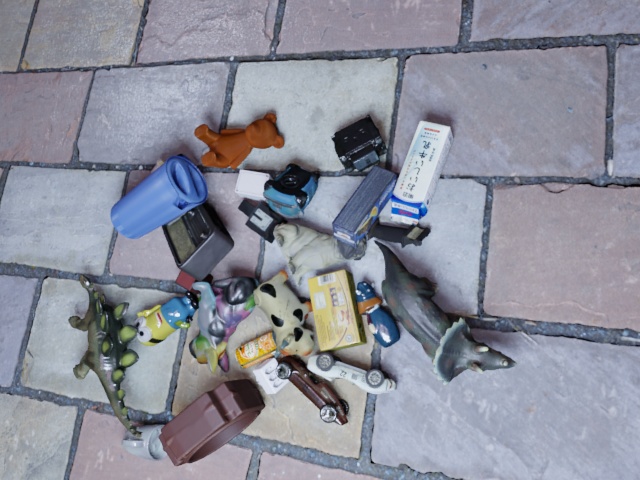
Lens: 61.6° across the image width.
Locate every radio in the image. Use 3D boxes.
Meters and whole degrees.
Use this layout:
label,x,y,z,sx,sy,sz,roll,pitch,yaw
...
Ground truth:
label,x,y,z,sx,sy,sz,roll,pitch,yaw
radio,-0.305,-0.012,1.332,0.131,0.073,0.230,-44,40,2

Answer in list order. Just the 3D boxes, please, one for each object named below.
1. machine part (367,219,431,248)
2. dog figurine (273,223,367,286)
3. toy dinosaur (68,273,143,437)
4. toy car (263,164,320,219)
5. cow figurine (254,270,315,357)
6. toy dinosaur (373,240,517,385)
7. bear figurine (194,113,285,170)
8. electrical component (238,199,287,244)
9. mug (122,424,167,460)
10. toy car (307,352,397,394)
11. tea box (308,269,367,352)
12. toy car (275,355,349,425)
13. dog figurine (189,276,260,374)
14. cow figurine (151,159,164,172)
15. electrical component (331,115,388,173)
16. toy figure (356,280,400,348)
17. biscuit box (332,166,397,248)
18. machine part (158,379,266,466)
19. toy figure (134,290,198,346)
label,x,y,z,sx,sy,sz,roll,pitch,yaw
machine part,0.176,-0.015,1.223,0.139,0.039,0.084,9,37,28
dog figurine,-0.001,-0.001,1.273,0.191,0.121,0.172,-26,73,-3
toy dinosaur,-0.527,0.277,1.327,0.198,0.105,0.471,-43,63,35
toy car,-0.069,-0.108,1.305,0.109,0.102,0.162,22,44,13
cow figurine,-0.080,0.179,1.223,0.127,0.085,0.195,-30,75,-35
toy dinosaur,0.205,0.141,1.104,0.131,0.192,0.405,-43,68,3
bear figurine,-0.202,-0.258,1.382,0.196,0.132,0.120,-20,75,20
electrical component,-0.151,-0.053,1.353,0.119,0.047,0.075,32,88,24
mug,-0.428,0.484,1.287,0.107,0.109,0.080,-8,78,31
toy car,0.070,0.293,1.175,0.202,0.073,0.056,14,78,22
tea box,0.039,0.162,1.222,0.098,0.068,0.169,-14,73,16
toy car,-0.013,0.327,1.186,0.202,0.089,0.053,37,95,24
dog figurine,-0.226,0.205,1.286,0.192,0.108,0.219,-9,78,14
cow figurine,-0.396,-0.136,1.448,0.167,0.068,0.098,41,98,26
electrical component,0.095,-0.224,1.282,0.115,0.058,0.134,-30,44,11
toy figure,0.121,0.163,1.196,0.058,0.064,0.154,-39,68,22
biscuit box,0.105,-0.079,1.223,0.063,0.059,0.203,25,60,22
machine part,-0.233,0.400,1.184,0.201,0.201,0.087,-41,70,5
toy figure,-0.382,0.201,1.352,0.180,0.089,0.082,-33,41,-1
